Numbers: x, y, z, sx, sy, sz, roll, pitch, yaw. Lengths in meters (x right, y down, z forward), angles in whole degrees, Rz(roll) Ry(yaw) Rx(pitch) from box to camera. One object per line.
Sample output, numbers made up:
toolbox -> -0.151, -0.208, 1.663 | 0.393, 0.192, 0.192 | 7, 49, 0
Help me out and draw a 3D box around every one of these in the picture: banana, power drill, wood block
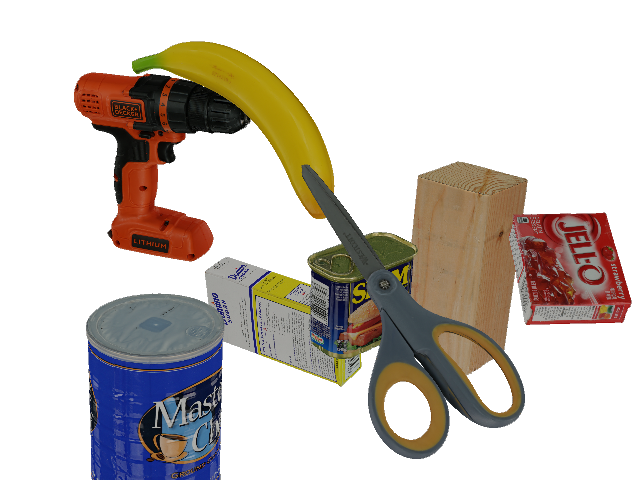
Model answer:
banana -> -0.051, -0.097, 0.820 | 0.198, 0.069, 0.037 | 39, -6, 14
power drill -> -0.151, -0.074, 1.068 | 0.185, 0.188, 0.057 | 11, 31, 20
wood block -> 0.156, 0.029, 1.171 | 0.090, 0.206, 0.090 | 19, 25, 34

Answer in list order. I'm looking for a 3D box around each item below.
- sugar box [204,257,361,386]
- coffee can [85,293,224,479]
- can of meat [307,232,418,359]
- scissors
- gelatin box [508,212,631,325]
sugar box -> -0.041, 0.085, 1.151 | 0.176, 0.093, 0.048 | 19, 38, 31
coffee can -> -0.127, 0.125, 0.822 | 0.103, 0.140, 0.103 | 3, 22, -1
can of meat -> 0.037, 0.049, 0.962 | 0.101, 0.084, 0.058 | -19, 33, -37
scissors -> 0.029, 0.045, 0.626 | 0.202, 0.096, 0.016 | 42, -20, 18
gelatin box -> 0.184, 0.019, 0.794 | 0.073, 0.089, 0.030 | -1, -40, -2
